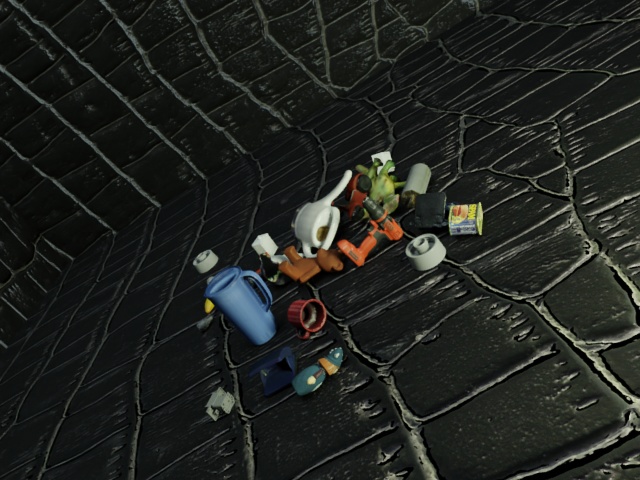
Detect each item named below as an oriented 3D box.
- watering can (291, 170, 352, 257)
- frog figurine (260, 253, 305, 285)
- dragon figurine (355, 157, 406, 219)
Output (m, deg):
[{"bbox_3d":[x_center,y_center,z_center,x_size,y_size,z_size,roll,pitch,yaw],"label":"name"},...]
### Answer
[{"bbox_3d":[0.006,-0.094,1.873,0.103,0.349,0.225,22,-4,-35],"label":"watering can"},{"bbox_3d":[-0.131,0.092,1.843,0.137,0.122,0.160,7,9,29],"label":"frog figurine"},{"bbox_3d":[0.187,-0.179,1.924,0.120,0.245,0.412,47,-14,-27],"label":"dragon figurine"}]
